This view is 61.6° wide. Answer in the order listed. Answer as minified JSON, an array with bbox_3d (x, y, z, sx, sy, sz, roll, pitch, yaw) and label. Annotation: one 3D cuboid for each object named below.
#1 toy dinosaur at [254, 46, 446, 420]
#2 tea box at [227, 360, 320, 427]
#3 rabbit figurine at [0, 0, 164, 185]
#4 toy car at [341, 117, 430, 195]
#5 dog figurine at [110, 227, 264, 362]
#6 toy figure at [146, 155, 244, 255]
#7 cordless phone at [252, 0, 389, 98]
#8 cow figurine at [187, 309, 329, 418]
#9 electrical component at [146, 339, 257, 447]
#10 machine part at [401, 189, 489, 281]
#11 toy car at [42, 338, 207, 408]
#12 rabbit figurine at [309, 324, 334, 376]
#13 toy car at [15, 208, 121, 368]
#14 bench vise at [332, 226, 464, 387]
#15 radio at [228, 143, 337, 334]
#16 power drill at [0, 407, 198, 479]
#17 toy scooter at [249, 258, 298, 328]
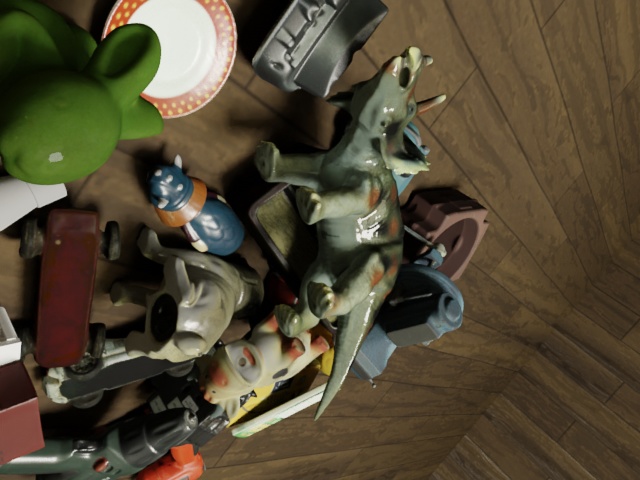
[{"bbox_3d":[0.042,-0.007,0.600,0.192,0.131,0.404,-18,120,-32],"label":"toy dinosaur"},{"bbox_3d":[-0.090,0.235,0.895,0.169,0.068,0.098,-3,127,-45],"label":"tea box"},{"bbox_3d":[-0.186,-0.091,0.372,0.159,0.170,0.121,-19,137,-34],"label":"rabbit figurine"},{"bbox_3d":[0.084,-0.107,0.718,0.103,0.109,0.161,-39,158,-44],"label":"toy car"},{"bbox_3d":[-0.118,0.077,0.624,0.190,0.172,0.121,17,122,-46],"label":"dog figurine"},{"bbox_3d":[-0.139,-0.032,0.582,0.058,0.064,0.154,-21,146,15],"label":"toy figure"},{"bbox_3d":[-0.039,-0.232,0.495,0.184,0.089,0.146,30,101,-44],"label":"cordless phone"},{"bbox_3d":[-0.078,0.148,0.669,0.127,0.085,0.195,-42,164,11],"label":"cow figurine"},{"bbox_3d":[-0.170,0.210,0.740,0.134,0.115,0.058,-38,142,-6],"label":"electrical component"},{"bbox_3d":[0.196,0.011,0.969,0.201,0.087,0.201,-9,129,-43],"label":"machine part"},{"bbox_3d":[-0.229,0.144,0.656,0.202,0.056,0.073,-13,140,-31],"label":"toy car"},{"bbox_3d":[0.048,0.123,0.898,0.162,0.122,0.173,-3,107,-38],"label":"rabbit figurine"},{"bbox_3d":[-0.256,0.050,0.541,0.089,0.053,0.202,3,123,-27],"label":"toy car"},{"bbox_3d":[0.124,0.091,0.789,0.223,0.129,0.241,-41,-170,47],"label":"bench vise"},{"bbox_3d":[-0.001,-0.002,0.686,0.131,0.073,0.229,-41,125,-13],"label":"radio"},{"bbox_3d":[-0.289,0.237,0.625,0.232,0.086,0.207,-32,149,22],"label":"power drill"},{"bbox_3d":[-0.028,0.074,0.799,0.135,0.075,0.183,-10,127,-42],"label":"toy scooter"}]
